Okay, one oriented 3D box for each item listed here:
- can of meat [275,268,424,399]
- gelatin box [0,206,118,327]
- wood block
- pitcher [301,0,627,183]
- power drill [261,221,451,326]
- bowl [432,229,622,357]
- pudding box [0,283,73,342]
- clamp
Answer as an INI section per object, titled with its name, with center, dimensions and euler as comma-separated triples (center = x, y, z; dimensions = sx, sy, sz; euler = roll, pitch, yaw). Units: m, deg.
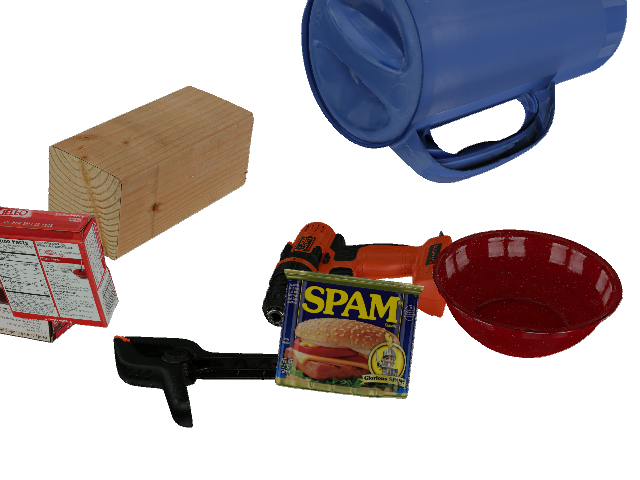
[can of meat]
center = 0.019, 0.068, 0.776
dimensions = 0.102, 0.084, 0.057
euler = 7, -3, -1
[gelatin box]
center = -0.186, 0.018, 0.743
dimensions = 0.073, 0.089, 0.030
euler = 5, 44, 11
[wood block]
center = -0.165, -0.073, 1.065
dimensions = 0.090, 0.091, 0.205
euler = 25, 35, 23
[pitcher]
center = 0.120, -0.149, 0.804
dimensions = 0.242, 0.149, 0.145
euler = -18, 34, -33
[power drill]
center = 0.042, 0.039, 1.143
dimensions = 0.188, 0.057, 0.184
euler = 4, 31, 14
[bowl]
center = 0.176, 0.053, 0.929
dimensions = 0.162, 0.055, 0.162
euler = 1, 32, -1
[pudding box]
center = -0.267, 0.050, 0.960
dimensions = 0.114, 0.039, 0.090
euler = 6, 21, 18
[clamp]
center = -0.146, 0.134, 1.085
dimensions = 0.210, 0.036, 0.164
euler = 9, 17, 33
